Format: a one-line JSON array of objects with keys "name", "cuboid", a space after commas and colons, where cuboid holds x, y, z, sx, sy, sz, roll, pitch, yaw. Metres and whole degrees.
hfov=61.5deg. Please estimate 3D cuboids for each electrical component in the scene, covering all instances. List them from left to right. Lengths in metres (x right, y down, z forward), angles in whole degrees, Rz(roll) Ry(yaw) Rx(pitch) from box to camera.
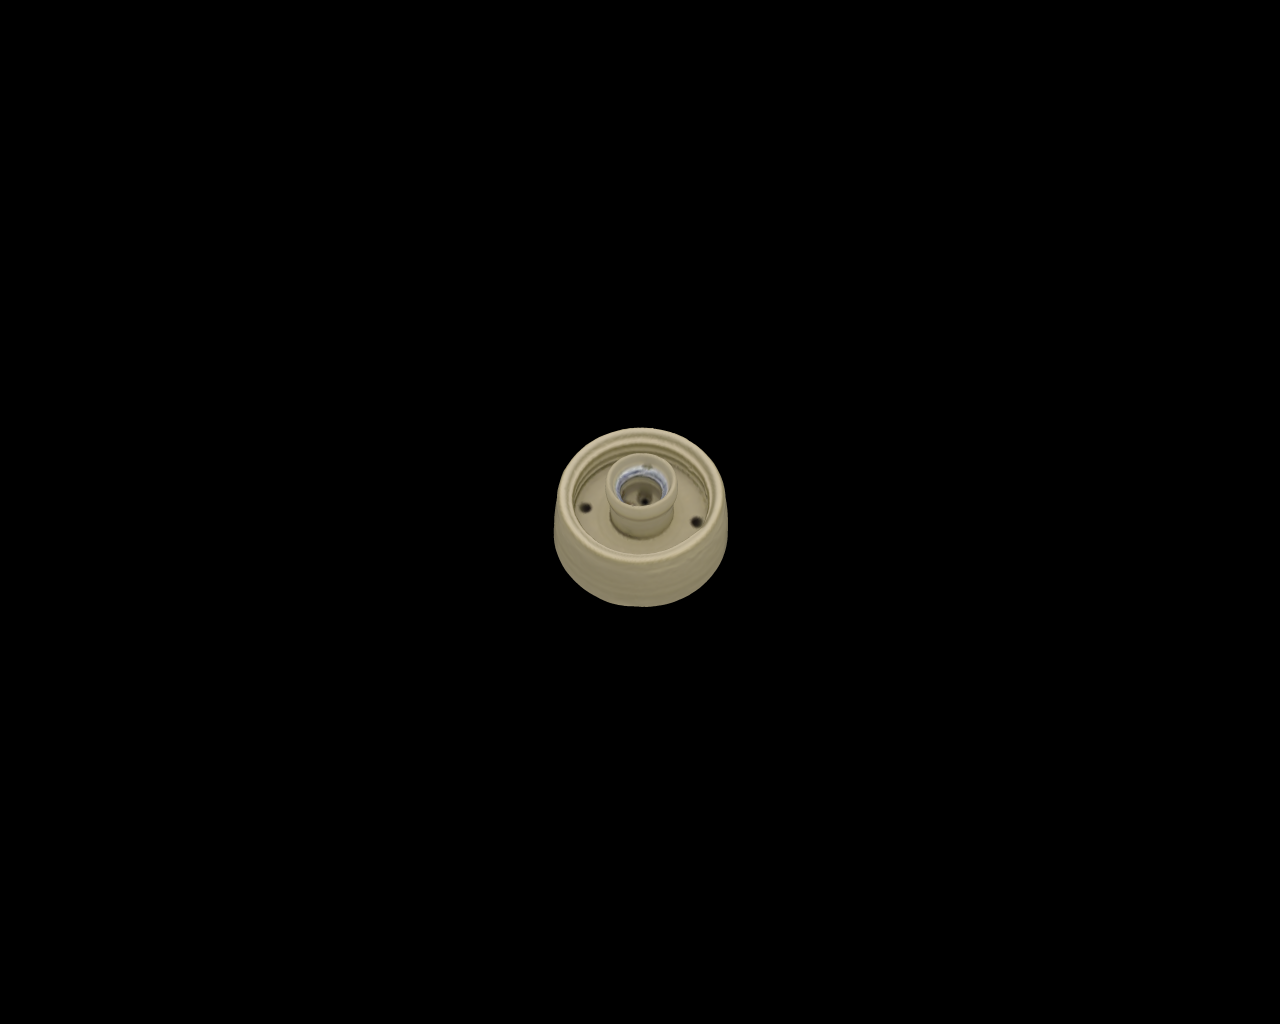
[{"name": "electrical component", "cuboid": [0.001, -0.003, 0.650, 0.108, 0.108, 0.060, 0, -34, 0]}]
